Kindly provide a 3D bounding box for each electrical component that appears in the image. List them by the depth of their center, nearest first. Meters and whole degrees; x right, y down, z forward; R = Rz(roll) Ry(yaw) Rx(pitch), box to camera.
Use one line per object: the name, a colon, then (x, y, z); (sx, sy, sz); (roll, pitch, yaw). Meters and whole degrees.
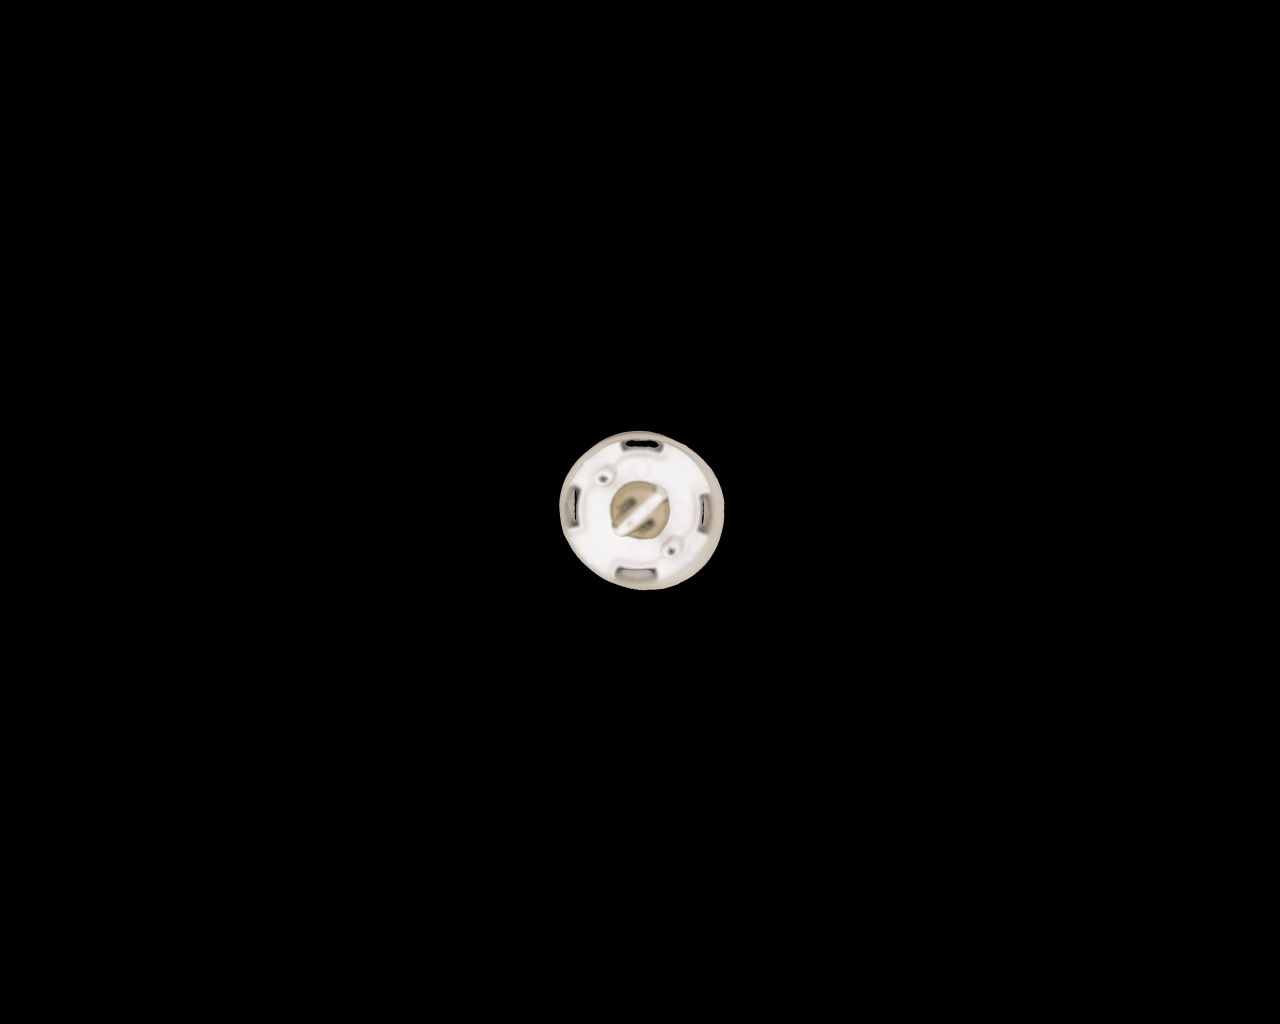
electrical component: (0.001, -0.003, 0.650); (0.099, 0.099, 0.064); (0, 12, 0)
